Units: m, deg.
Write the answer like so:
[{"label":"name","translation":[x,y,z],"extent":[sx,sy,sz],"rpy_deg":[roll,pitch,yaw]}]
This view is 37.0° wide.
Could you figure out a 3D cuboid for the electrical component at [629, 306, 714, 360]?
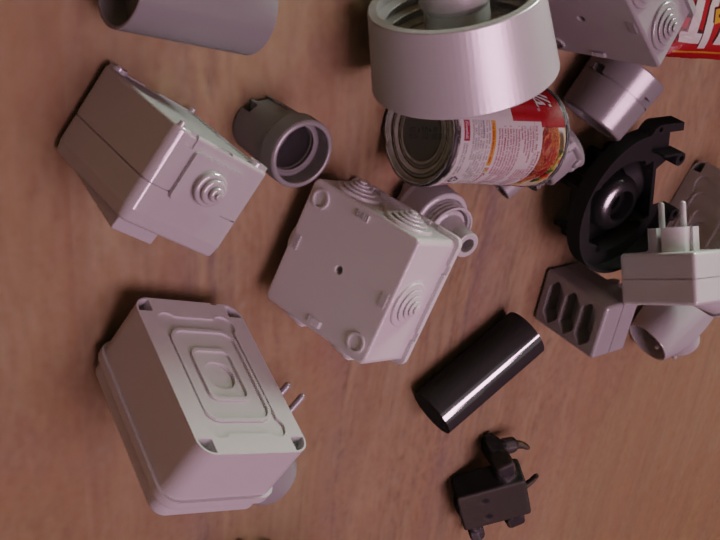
[{"label":"electrical component","translation":[0.293,0.053,0.990],"extent":[0.077,0.043,0.079],"rpy_deg":[-40,137,-13]}]

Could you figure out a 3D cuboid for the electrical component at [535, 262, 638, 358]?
[{"label":"electrical component","translation":[0.195,0.028,0.869],"extent":[0.077,0.066,0.047],"rpy_deg":[-11,125,-36]}]

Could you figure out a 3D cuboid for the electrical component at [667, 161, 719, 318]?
[{"label":"electrical component","translation":[0.301,-0.025,0.917],"extent":[0.057,0.078,0.113],"rpy_deg":[18,105,-44]}]

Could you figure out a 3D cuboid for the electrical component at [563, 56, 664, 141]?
[{"label":"electrical component","translation":[0.176,-0.123,0.755],"extent":[0.047,0.055,0.055],"rpy_deg":[-53,139,8]}]

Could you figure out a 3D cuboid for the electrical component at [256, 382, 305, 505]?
[{"label":"electrical component","translation":[-0.068,0.108,0.708],"extent":[0.079,0.043,0.077],"rpy_deg":[-49,139,-4]}]

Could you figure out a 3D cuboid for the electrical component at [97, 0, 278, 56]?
[{"label":"electrical component","translation":[-0.077,-0.148,0.517],"extent":[0.077,0.044,0.079],"rpy_deg":[2,117,-42]}]

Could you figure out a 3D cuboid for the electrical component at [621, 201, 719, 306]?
[{"label":"electrical component","translation":[0.236,-0.013,0.809],"extent":[0.047,0.066,0.076],"rpy_deg":[-5,92,-40]}]

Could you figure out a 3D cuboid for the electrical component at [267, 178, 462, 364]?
[{"label":"electrical component","translation":[0.000,0.000,0.652],"extent":[0.048,0.100,0.099],"rpy_deg":[0,119,-56]}]

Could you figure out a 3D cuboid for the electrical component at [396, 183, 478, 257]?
[{"label":"electrical component","translation":[0.052,-0.031,0.701],"extent":[0.043,0.062,0.043],"rpy_deg":[-20,132,-24]}]

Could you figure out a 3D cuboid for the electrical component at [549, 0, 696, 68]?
[{"label":"electrical component","translation":[0.146,-0.172,0.661],"extent":[0.048,0.100,0.100],"rpy_deg":[-60,140,-10]}]

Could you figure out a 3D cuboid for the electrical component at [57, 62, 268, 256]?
[{"label":"electrical component","translation":[-0.098,-0.049,0.530],"extent":[0.062,0.096,0.061],"rpy_deg":[26,100,-48]}]

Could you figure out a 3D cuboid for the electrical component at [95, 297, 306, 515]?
[{"label":"electrical component","translation":[-0.093,0.077,0.607],"extent":[0.078,0.113,0.057],"rpy_deg":[8,131,-45]}]

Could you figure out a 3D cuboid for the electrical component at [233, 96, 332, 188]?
[{"label":"electrical component","translation":[-0.044,-0.073,0.599],"extent":[0.040,0.046,0.040],"rpy_deg":[-23,131,-29]}]

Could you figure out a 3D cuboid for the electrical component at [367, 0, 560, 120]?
[{"label":"electrical component","translation":[0.055,-0.136,0.601],"extent":[0.108,0.108,0.060],"rpy_deg":[-29,128,-24]}]

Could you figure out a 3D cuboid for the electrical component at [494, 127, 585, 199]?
[{"label":"electrical component","translation":[0.121,-0.075,0.747],"extent":[0.062,0.048,0.048],"rpy_deg":[-40,138,-3]}]
